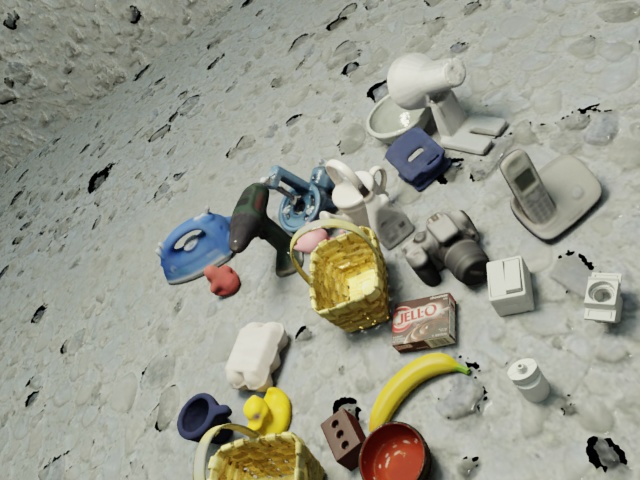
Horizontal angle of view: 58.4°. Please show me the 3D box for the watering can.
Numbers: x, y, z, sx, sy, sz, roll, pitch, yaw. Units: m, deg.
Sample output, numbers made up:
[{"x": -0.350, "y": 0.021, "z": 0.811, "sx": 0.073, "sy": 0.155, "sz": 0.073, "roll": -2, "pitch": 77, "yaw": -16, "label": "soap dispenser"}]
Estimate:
[{"x": 0.073, "y": -0.092, "z": 1.211, "sx": 0.100, "sy": 0.195, "sz": 0.173, "roll": 3, "pitch": 56, "yaw": 40, "label": "watering can"}]

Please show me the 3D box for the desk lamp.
[{"x": 0.267, "y": -0.305, "z": 1.231, "sx": 0.202, "sy": 0.214, "sz": 0.118, "roll": 24, "pitch": 72, "yaw": 48, "label": "desk lamp"}]

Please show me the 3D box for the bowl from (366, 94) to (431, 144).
[{"x": 0.199, "y": -0.287, "z": 1.379, "sx": 0.167, "sy": 0.075, "sz": 0.167, "roll": -22, "pitch": 43, "yaw": 22, "label": "bowl"}]

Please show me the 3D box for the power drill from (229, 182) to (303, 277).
[{"x": -0.122, "y": -0.012, "z": 1.284, "sx": 0.075, "sy": 0.209, "sz": 0.229, "roll": -23, "pitch": 43, "yaw": 21, "label": "power drill"}]

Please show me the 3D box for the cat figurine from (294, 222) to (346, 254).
[{"x": 0.011, "y": 0.004, "z": 1.233, "sx": 0.127, "sy": 0.118, "sz": 0.067, "roll": -10, "pitch": 49, "yaw": 33, "label": "cat figurine"}]

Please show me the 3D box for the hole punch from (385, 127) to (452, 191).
[{"x": 0.215, "y": -0.181, "z": 1.257, "sx": 0.108, "sy": 0.091, "sz": 0.100, "roll": -42, "pitch": 39, "yaw": 0, "label": "hole punch"}]

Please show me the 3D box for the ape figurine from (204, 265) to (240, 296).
[{"x": -0.243, "y": 0.091, "z": 1.380, "sx": 0.075, "sy": 0.092, "sz": 0.078, "roll": 22, "pitch": 70, "yaw": 47, "label": "ape figurine"}]

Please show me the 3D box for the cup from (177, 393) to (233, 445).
[{"x": -0.202, "y": 0.352, "z": 1.108, "sx": 0.117, "sy": 0.095, "sz": 0.091, "roll": -22, "pitch": 43, "yaw": 22, "label": "cup"}]

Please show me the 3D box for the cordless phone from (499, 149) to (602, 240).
[{"x": 0.386, "y": -0.103, "z": 0.975, "sx": 0.147, "sy": 0.186, "sz": 0.094, "roll": -42, "pitch": 40, "yaw": -1, "label": "cordless phone"}]

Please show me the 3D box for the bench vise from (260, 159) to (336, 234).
[{"x": -0.050, "y": -0.114, "z": 1.309, "sx": 0.121, "sy": 0.220, "sz": 0.207, "roll": -13, "pitch": 48, "yaw": 31, "label": "bench vise"}]

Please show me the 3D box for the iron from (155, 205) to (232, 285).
[{"x": -0.338, "y": 0.013, "z": 1.488, "sx": 0.258, "sy": 0.142, "sz": 0.118, "roll": -32, "pitch": 40, "yaw": 11, "label": "iron"}]

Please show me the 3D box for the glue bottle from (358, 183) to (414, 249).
[{"x": 0.122, "y": -0.056, "z": 1.155, "sx": 0.078, "sy": 0.174, "sz": 0.037, "roll": -39, "pitch": 40, "yaw": 4, "label": "glue bottle"}]

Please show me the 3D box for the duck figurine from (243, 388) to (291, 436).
[{"x": -0.105, "y": 0.319, "z": 1.066, "sx": 0.077, "sy": 0.086, "sz": 0.104, "roll": -9, "pitch": 50, "yaw": 33, "label": "duck figurine"}]

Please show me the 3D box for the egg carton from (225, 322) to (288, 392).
[{"x": -0.128, "y": 0.238, "z": 1.172, "sx": 0.107, "sy": 0.070, "sz": 0.150, "roll": -7, "pitch": 51, "yaw": 35, "label": "egg carton"}]

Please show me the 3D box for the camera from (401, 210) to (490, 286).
[{"x": 0.235, "y": 0.024, "z": 1.048, "sx": 0.143, "sy": 0.101, "sz": 0.136, "roll": -36, "pitch": 40, "yaw": 7, "label": "camera"}]
